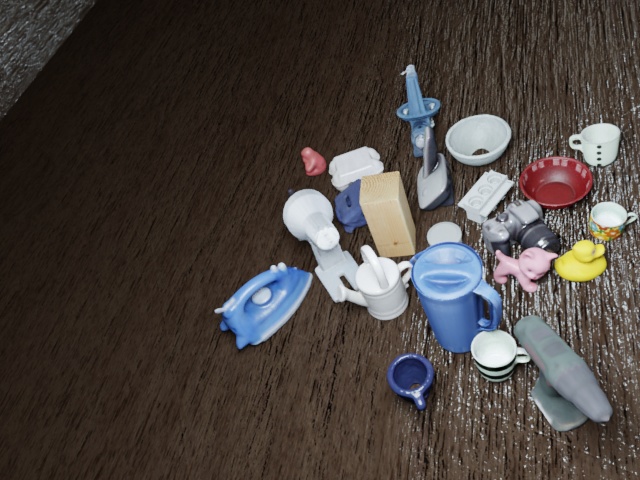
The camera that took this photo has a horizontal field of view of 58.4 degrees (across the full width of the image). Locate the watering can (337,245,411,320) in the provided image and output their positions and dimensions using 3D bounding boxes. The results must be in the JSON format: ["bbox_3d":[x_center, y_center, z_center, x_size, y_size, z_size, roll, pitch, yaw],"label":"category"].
[{"bbox_3d":[0.123,0.092,1.263,0.173,0.194,0.100,-43,50,-15],"label":"watering can"}]

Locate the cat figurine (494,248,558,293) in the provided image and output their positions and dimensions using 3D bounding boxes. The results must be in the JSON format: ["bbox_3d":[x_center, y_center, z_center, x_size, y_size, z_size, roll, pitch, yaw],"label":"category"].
[{"bbox_3d":[0.436,0.050,1.226,0.127,0.118,0.067,15,59,31],"label":"cat figurine"}]

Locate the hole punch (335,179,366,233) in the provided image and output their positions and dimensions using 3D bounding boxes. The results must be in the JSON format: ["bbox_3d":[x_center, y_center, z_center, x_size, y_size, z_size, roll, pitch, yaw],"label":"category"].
[{"bbox_3d":[0.087,-0.090,1.500,0.101,0.091,0.108,-21,47,4],"label":"hole punch"}]

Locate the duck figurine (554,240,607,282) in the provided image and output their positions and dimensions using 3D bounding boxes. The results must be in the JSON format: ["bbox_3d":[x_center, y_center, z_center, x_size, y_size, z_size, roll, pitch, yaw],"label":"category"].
[{"bbox_3d":[0.552,0.037,1.213,0.104,0.086,0.077,-12,49,12],"label":"duck figurine"}]

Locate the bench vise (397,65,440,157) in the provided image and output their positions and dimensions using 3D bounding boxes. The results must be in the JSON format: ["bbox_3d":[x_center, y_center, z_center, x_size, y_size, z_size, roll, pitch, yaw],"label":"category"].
[{"bbox_3d":[0.277,-0.351,1.554,0.121,0.220,0.207,-22,47,4],"label":"bench vise"}]

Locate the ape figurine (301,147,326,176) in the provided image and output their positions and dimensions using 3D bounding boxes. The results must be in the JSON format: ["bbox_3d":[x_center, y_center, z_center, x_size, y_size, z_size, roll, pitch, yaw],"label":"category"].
[{"bbox_3d":[-0.026,-0.233,1.663,0.076,0.092,0.078,4,54,25],"label":"ape figurine"}]

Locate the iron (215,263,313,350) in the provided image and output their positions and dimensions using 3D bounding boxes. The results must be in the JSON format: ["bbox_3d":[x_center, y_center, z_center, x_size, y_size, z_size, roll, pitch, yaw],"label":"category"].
[{"bbox_3d":[-0.134,0.130,1.369,0.258,0.142,0.118,-42,49,-15],"label":"iron"}]

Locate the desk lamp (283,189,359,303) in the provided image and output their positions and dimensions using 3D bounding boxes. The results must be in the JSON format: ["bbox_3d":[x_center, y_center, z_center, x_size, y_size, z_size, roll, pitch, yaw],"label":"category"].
[{"bbox_3d":[0.013,0.005,1.366,0.118,0.214,0.202,-31,47,-5],"label":"desk lamp"}]

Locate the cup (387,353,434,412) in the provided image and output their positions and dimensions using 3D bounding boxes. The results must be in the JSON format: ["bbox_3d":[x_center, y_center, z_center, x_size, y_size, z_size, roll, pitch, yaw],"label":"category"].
[{"bbox_3d":[0.190,0.296,1.134,0.091,0.095,0.117,-21,47,4],"label":"cup"}]

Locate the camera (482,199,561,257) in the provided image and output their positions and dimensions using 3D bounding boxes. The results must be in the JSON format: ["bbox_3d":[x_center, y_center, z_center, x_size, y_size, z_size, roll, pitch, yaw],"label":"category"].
[{"bbox_3d":[0.457,-0.015,1.283,0.143,0.101,0.136,-29,47,-3],"label":"camera"}]

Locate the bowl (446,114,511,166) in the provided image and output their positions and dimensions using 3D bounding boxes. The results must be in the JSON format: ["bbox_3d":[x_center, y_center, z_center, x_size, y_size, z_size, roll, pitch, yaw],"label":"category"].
[{"bbox_3d":[0.419,-0.251,1.513,0.167,0.075,0.167,-11,49,13],"label":"bowl"}]

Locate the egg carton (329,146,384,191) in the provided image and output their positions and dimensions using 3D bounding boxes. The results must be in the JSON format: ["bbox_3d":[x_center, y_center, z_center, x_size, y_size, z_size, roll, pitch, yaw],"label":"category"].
[{"bbox_3d":[0.100,-0.198,1.599,0.150,0.070,0.107,-19,48,6],"label":"egg carton"}]

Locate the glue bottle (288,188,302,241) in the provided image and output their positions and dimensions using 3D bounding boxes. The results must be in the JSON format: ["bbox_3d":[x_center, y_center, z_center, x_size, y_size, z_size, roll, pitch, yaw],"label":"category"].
[{"bbox_3d":[-0.051,-0.071,1.483,0.078,0.173,0.037,-28,47,-2],"label":"glue bottle"}]

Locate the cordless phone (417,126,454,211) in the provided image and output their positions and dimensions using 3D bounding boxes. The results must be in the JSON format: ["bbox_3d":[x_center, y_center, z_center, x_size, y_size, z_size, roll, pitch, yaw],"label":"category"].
[{"bbox_3d":[0.278,-0.179,1.434,0.094,0.185,0.147,-11,49,13],"label":"cordless phone"}]

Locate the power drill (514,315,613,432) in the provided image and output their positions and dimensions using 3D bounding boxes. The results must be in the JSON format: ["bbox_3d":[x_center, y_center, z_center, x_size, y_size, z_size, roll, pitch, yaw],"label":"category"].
[{"bbox_3d":[0.423,0.250,1.002,0.075,0.209,0.229,-27,47,-1],"label":"power drill"}]
